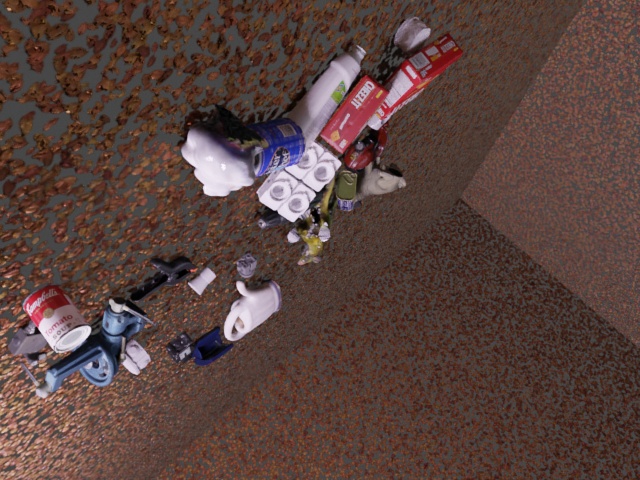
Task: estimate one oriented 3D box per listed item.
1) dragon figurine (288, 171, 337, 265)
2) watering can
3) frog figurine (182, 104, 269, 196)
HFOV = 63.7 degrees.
[{"bbox_3d":[0.005,-0.081,1.615,0.122,0.404,0.246,23,21,5],"label":"dragon figurine"},{"bbox_3d":[-0.215,0.203,1.687,0.105,0.339,0.228,39,48,19],"label":"watering can"},{"bbox_3d":[-0.180,-0.134,0.905,0.136,0.156,0.126,26,33,-20],"label":"frog figurine"}]
